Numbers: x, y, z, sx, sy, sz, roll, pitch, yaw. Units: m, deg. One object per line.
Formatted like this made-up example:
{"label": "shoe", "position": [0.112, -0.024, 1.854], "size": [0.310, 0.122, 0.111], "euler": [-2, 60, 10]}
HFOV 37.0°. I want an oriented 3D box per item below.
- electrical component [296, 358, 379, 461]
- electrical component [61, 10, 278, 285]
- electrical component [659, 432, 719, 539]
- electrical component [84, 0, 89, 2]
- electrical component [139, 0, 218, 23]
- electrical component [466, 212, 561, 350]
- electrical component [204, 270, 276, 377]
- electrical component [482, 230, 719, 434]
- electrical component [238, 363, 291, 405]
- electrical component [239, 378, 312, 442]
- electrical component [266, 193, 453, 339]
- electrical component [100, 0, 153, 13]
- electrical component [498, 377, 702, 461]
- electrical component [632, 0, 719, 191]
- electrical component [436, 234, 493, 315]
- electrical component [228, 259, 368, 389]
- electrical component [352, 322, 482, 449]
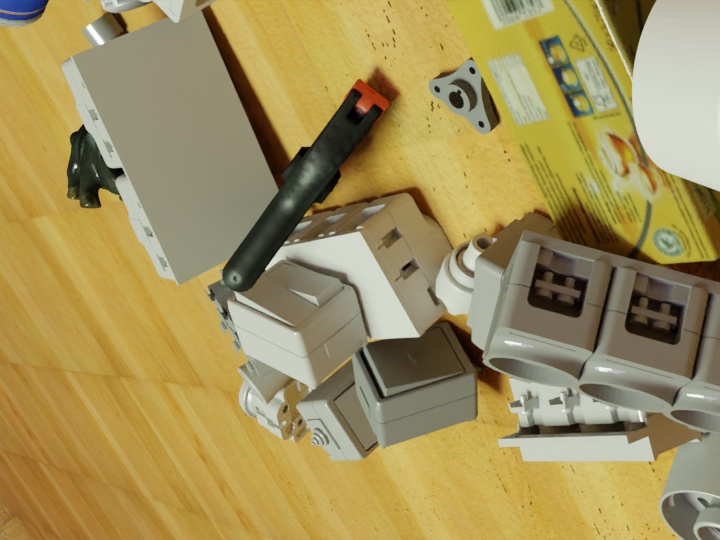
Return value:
{"label": "electrical component", "position": [-0.003, 0.119, 0.916], "size": [0.061, 0.096, 0.061], "euler": [58, 149, -9]}
{"label": "electrical component", "position": [-0.144, -0.096, 0.844], "size": [0.060, 0.105, 0.186], "euler": [8, 124, 63]}
{"label": "electrical component", "position": [0.241, 0.145, 0.679], "size": [0.099, 0.064, 0.099], "euler": [27, 151, 16]}
{"label": "electrical component", "position": [-0.249, -0.256, 0.892], "size": [0.076, 0.047, 0.065], "euler": [49, 149, 4]}
{"label": "electrical component", "position": [-0.143, -0.229, 0.772], "size": [0.089, 0.056, 0.050], "euler": [46, 149, 8]}
{"label": "electrical component", "position": [0.108, 0.010, 0.688], "size": [0.061, 0.062, 0.096], "euler": [31, 144, 30]}
{"label": "electrical component", "position": [-0.087, 0.040, 0.937], "size": [0.121, 0.063, 0.078], "euler": [44, 157, 57]}
{"label": "electrical component", "position": [0.148, 0.039, 0.581], "size": [0.150, 0.061, 0.089], "euler": [15, 165, 5]}
{"label": "electrical component", "position": [-0.077, 0.090, 1.013], "size": [0.044, 0.065, 0.044], "euler": [49, 168, 14]}
{"label": "electrical component", "position": [-0.083, 0.128, 1.071], "size": [0.057, 0.058, 0.078], "euler": [24, 141, 33]}
{"label": "electrical component", "position": [0.000, 0.000, 0.821], "size": [0.150, 0.062, 0.089], "euler": [-8, 116, 56]}
{"label": "electrical component", "position": [-0.186, -0.234, 0.837], "size": [0.048, 0.048, 0.062], "euler": [8, 122, 49]}
{"label": "electrical component", "position": [0.155, 0.089, 0.706], "size": [0.121, 0.079, 0.063], "euler": [-16, 87, 57]}
{"label": "electrical component", "position": [0.165, -0.087, 0.472], "size": [0.060, 0.108, 0.108], "euler": [23, 140, 48]}
{"label": "electrical component", "position": [0.078, 0.001, 0.738], "size": [0.043, 0.043, 0.062], "euler": [40, 147, 18]}
{"label": "electrical component", "position": [-0.052, 0.033, 0.800], "size": [0.096, 0.062, 0.061], "euler": [21, 138, 40]}
{"label": "electrical component", "position": [0.048, 0.083, 0.821], "size": [0.061, 0.096, 0.061], "euler": [-117, 15, -46]}
